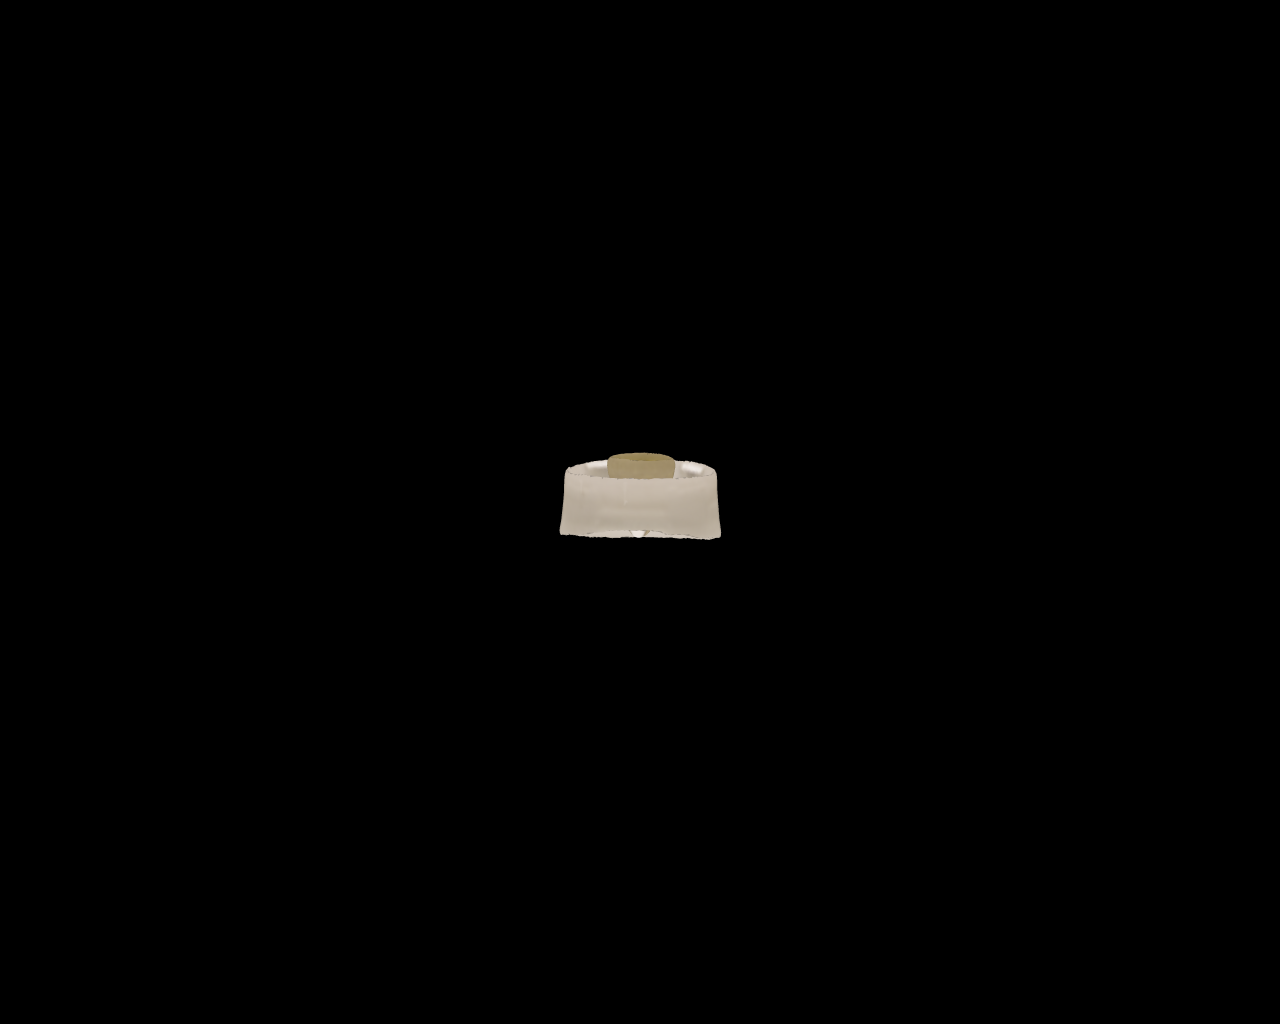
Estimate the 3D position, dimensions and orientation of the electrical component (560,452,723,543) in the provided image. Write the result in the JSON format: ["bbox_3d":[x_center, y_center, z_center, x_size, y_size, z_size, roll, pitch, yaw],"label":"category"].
[{"bbox_3d":[0.001,-0.003,0.650,0.099,0.064,0.099,0,11,0],"label":"electrical component"}]
